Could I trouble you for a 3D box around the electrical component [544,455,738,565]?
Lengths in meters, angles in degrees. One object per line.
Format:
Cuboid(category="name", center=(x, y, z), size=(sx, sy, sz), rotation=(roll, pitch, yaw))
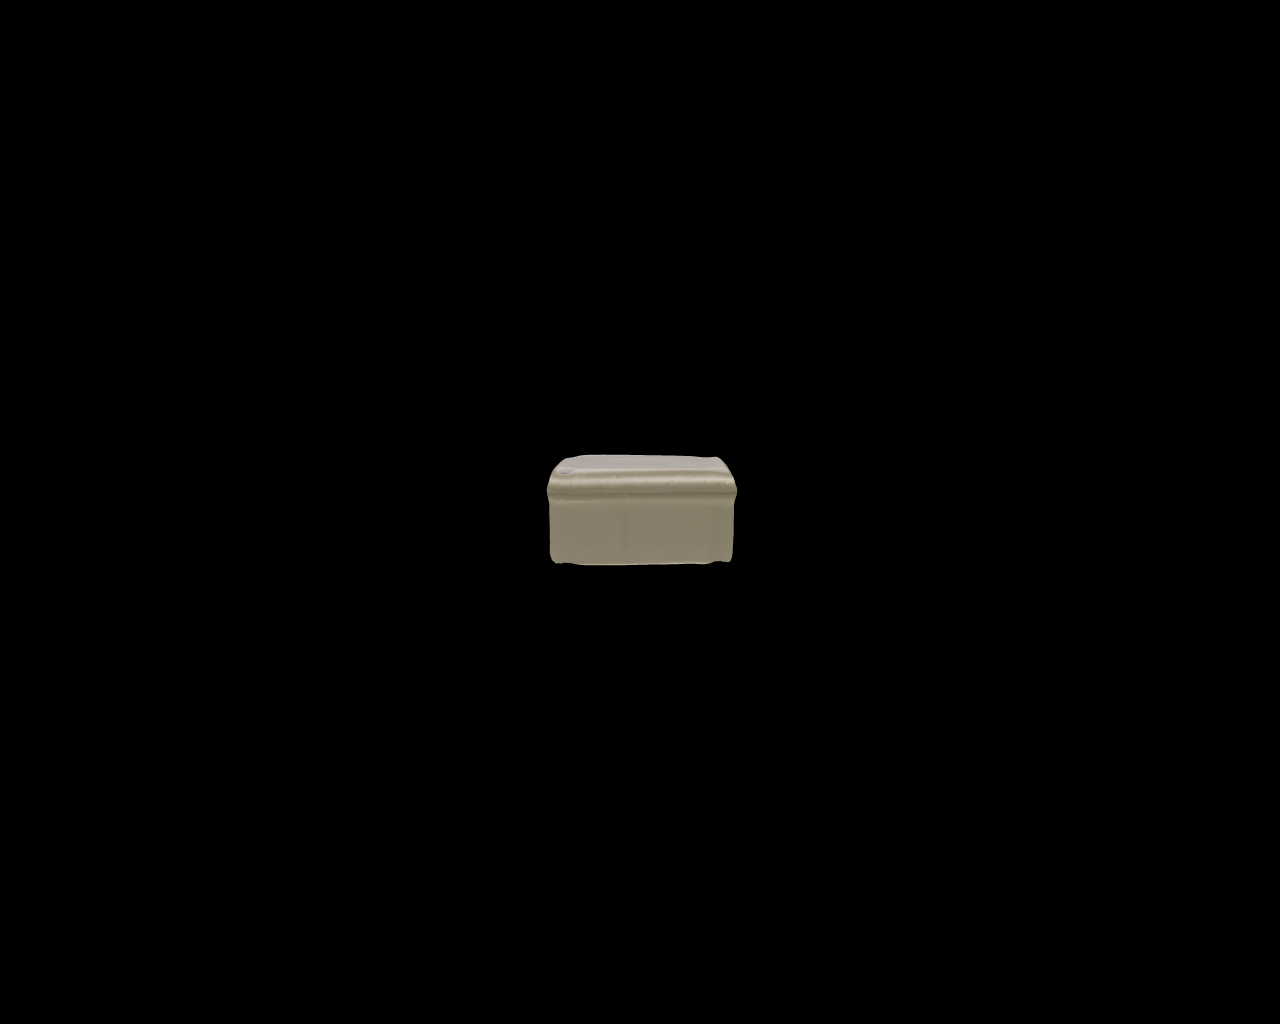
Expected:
Cuboid(category="electrical component", center=(0.001, -0.003, 0.650), size=(0.109, 0.056, 0.109), rotation=(0, 8, 0))
